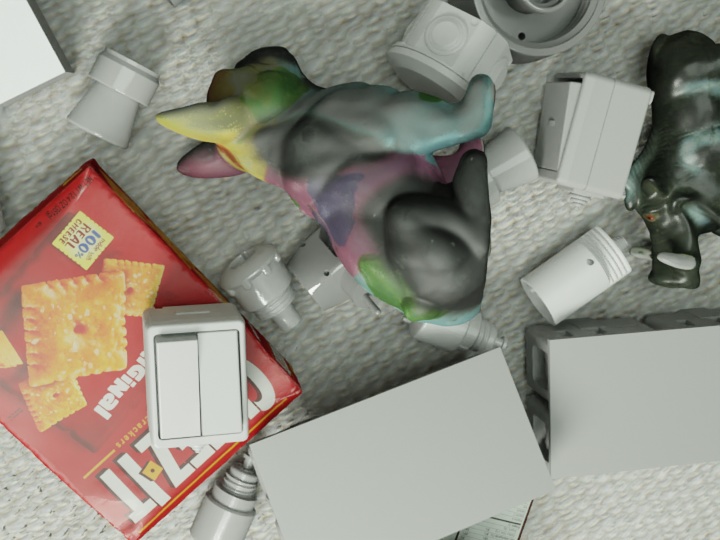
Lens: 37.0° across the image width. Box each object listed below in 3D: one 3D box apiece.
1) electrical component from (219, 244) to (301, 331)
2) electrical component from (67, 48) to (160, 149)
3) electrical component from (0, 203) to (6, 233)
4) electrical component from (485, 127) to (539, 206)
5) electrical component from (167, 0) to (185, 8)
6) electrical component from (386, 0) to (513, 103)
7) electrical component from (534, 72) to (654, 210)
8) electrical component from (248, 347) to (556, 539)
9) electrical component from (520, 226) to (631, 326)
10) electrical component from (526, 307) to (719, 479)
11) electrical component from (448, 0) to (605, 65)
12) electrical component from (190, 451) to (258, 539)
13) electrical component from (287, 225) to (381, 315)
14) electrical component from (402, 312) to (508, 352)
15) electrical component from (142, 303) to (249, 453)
[{"bbox_3d":[-0.066,0.016,0.767,0.048,0.048,0.062,-37,111,-3],"label":"electrical component"},{"bbox_3d":[-0.165,-0.116,0.725,0.045,0.045,0.055,27,93,-14],"label":"electrical component"},{"bbox_3d":[-0.310,-0.049,0.705,0.138,0.052,0.073,-11,101,-9],"label":"electrical component"},{"bbox_3d":[0.095,-0.071,0.782,0.055,0.045,0.045,-30,104,-4],"label":"electrical component"},{"bbox_3d":[-0.106,-0.218,0.719,0.081,0.043,0.043,-39,104,-3],"label":"electrical component"},{"bbox_3d":[0.063,-0.145,0.746,0.080,0.080,0.051,33,87,-14],"label":"electrical component"},{"bbox_3d":[0.162,-0.093,0.782,0.061,0.062,0.096,13,97,-13],"label":"electrical component"},{"bbox_3d":[0.026,0.138,0.757,0.186,0.060,0.105,-20,86,-11],"label":"electrical component"},{"bbox_3d":[0.166,0.001,0.809,0.081,0.043,0.043,-35,104,-3],"label":"electrical component"},{"bbox_3d":[0.224,0.090,0.826,0.186,0.060,0.105,-4,100,-10],"label":"electrical component"},{"bbox_3d":[0.121,-0.200,0.756,0.108,0.060,0.108,-2,100,-10],"label":"electrical component"},{"bbox_3d":[-0.095,0.171,0.790,0.040,0.040,0.078,23,95,-14],"label":"electrical component"},{"bbox_3d":[0.000,0.000,0.763,0.077,0.079,0.043,-39,144,-2],"label":"electrical component"},{"bbox_3d":[0.073,0.042,0.800,0.078,0.040,0.040,22,95,-14],"label":"electrical component"},{"bbox_3d":[-0.105,0.074,0.688,0.062,0.061,0.096,-3,100,-13],"label":"electrical component"}]
